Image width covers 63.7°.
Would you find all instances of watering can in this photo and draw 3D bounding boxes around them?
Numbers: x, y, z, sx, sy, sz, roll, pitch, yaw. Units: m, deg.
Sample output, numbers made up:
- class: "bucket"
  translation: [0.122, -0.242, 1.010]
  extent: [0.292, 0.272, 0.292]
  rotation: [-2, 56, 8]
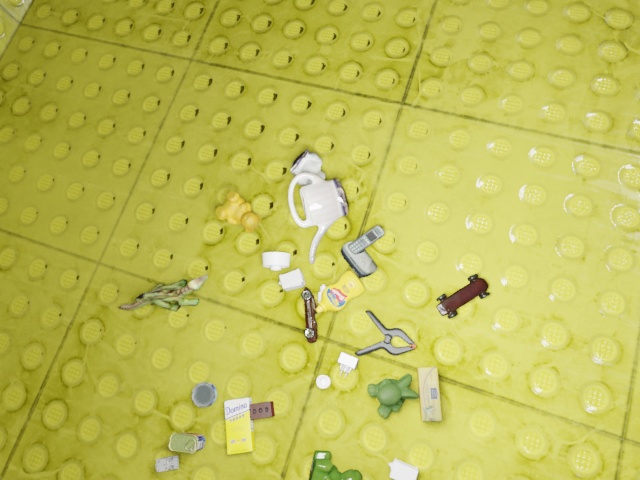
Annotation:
- class: "watering can"
  translation: [0.006, -0.100, 1.978]
  extent: [0.225, 0.104, 0.347]
  rotation: [-16, 91, -6]

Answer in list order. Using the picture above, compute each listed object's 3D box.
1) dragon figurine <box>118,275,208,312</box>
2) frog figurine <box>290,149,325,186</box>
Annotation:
- class: "dragon figurine"
  translation: [-0.600, 0.204, 1.910]
  extent: [0.410, 0.240, 0.123]
  rotation: [-16, 76, 2]
- class: "frog figurine"
  translation: [-0.034, -0.270, 2.059]
  extent: [0.158, 0.122, 0.139]
  rotation: [40, 71, -17]
